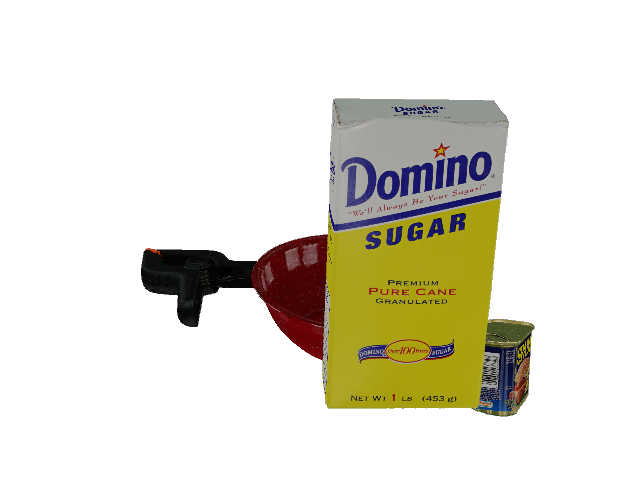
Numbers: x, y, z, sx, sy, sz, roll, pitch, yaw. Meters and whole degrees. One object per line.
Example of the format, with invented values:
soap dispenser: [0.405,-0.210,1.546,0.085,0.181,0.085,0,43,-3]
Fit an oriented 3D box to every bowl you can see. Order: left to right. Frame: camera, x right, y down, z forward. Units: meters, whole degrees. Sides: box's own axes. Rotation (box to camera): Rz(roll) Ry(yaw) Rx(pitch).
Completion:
bowl: [0.024,0.054,0.863,0.162,0.055,0.162,3,27,-2]

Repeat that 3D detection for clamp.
clamp: [-0.123,0.039,1.066,0.210,0.036,0.164,10,20,43]

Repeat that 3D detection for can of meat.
can of meat: [0.200,0.140,1.181,0.058,0.084,0.102,5,10,22]

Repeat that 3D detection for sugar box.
sugar box: [0.050,0.010,0.603,0.093,0.176,0.048,0,25,-4]
